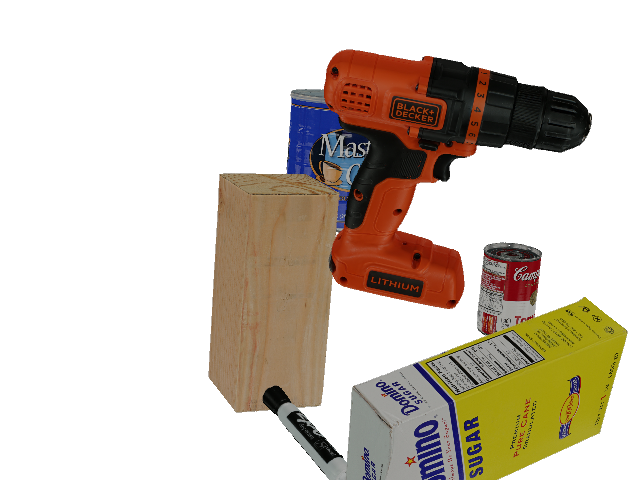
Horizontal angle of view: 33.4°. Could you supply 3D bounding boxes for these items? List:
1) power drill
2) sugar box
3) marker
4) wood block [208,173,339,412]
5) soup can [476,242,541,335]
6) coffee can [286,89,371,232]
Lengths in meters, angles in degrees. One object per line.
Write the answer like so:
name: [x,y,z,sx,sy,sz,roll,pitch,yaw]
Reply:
power drill: [0.085,-0.041,0.774,0.184,0.188,0.057,13,35,6]
sugar box: [0.101,0.105,0.649,0.176,0.093,0.048,-20,41,-27]
marker: [-0.012,0.149,0.827,0.020,0.020,0.121,0,26,-34]
wood block: [-0.046,0.047,1.005,0.090,0.206,0.091,-1,16,-22]
soup can: [0.223,0.061,1.267,0.068,0.102,0.068,3,16,-1]
coffee can: [0.015,-0.088,1.150,0.103,0.140,0.103,4,12,-1]
